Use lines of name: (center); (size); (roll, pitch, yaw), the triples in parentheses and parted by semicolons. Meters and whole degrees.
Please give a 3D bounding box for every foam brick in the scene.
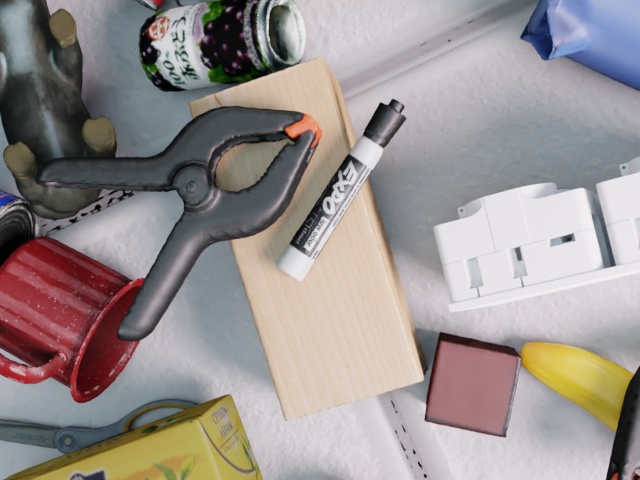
foam brick: (0.097, 0.091, 0.680); (0.053, 0.078, 0.051); (11, 90, 6)

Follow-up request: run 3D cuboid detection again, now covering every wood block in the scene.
wood block: (-0.005, 0.001, 0.690); (0.091, 0.090, 0.206); (-18, 86, 8)

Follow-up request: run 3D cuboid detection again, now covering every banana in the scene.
banana: (0.208, 0.137, 0.682); (0.069, 0.037, 0.198); (-33, 85, 4)

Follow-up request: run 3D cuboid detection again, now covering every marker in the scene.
marker: (0.014, -0.031, 0.632); (0.020, 0.020, 0.121); (33, 93, 7)

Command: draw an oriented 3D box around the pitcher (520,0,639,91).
pitcher: (0.258, -0.137, 0.640); (0.243, 0.145, 0.149); (28, 111, 4)

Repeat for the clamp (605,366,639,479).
clamp: (0.251, 0.080, 0.657); (0.210, 0.036, 0.164); (-32, 81, -11)

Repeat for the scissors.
scissors: (-0.165, 0.159, 0.748); (0.202, 0.016, 0.096); (-9, 88, 8)

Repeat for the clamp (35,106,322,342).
clamp: (-0.083, -0.034, 0.635); (0.171, 0.039, 0.120); (-38, 89, -1)

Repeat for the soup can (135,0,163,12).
soup can: (-0.115, -0.216, 0.719); (0.068, 0.068, 0.102); (30, 93, 7)

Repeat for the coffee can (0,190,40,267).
coffee can: (-0.278, -0.004, 0.723); (0.140, 0.102, 0.103); (21, 92, 8)

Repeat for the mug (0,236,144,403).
mug: (-0.175, 0.055, 0.705); (0.081, 0.117, 0.093); (27, 126, 13)
